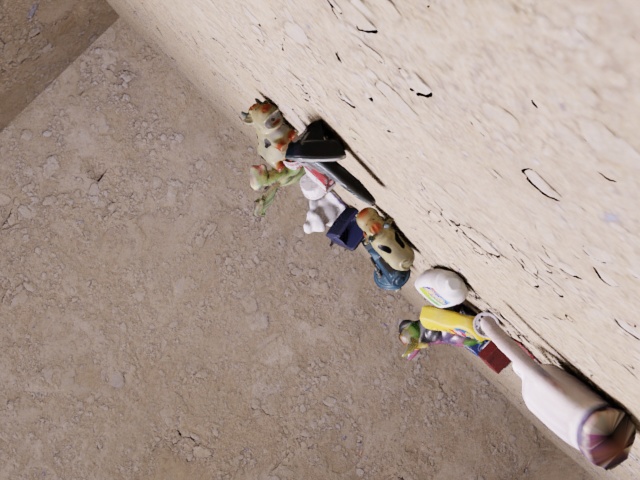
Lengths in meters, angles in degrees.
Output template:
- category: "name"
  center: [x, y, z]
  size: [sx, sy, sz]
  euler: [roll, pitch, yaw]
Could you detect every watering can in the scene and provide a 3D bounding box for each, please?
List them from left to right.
- category: "watering can"
  center: [0.427, 0.279, 0.928]
  size: [0.343, 0.104, 0.227]
  euler: [44, 178, -30]

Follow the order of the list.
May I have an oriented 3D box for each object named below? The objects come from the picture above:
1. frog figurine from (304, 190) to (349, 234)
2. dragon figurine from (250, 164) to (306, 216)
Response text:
- category: "frog figurine"
  center: [0.005, -0.085, 1.698]
  size: [0.125, 0.159, 0.135]
  euler: [45, 179, 39]
- category: "dragon figurine"
  center: [-0.140, -0.179, 1.677]
  size: [0.123, 0.244, 0.406]
  euler: [39, 175, 15]
